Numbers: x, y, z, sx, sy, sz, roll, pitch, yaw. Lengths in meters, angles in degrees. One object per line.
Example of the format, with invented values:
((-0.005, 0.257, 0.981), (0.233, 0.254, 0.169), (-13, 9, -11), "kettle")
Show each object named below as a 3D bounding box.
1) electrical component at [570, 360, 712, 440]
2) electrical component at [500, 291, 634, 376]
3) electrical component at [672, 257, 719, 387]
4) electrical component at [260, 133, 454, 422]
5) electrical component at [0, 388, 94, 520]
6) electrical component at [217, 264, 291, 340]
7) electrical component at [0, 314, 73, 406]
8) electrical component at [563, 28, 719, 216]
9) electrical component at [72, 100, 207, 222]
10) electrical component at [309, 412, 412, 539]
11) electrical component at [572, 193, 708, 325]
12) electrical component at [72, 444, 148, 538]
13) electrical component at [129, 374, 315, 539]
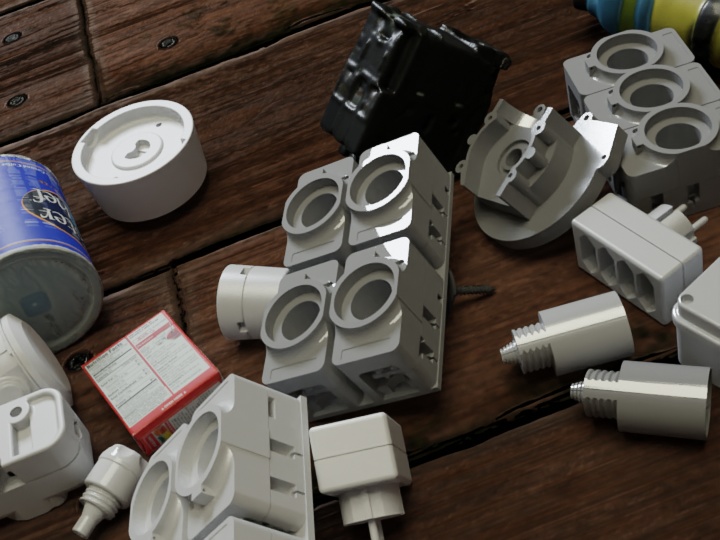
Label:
((0.168, 0.077, 0.649), (0.081, 0.043, 0.043), (3, 49, 22), "electrical component")
((0.130, 0.045, 0.693), (0.081, 0.043, 0.043), (-16, 44, 4), "electrical component")
((0.254, 0.039, 0.645), (0.078, 0.057, 0.113), (-39, 47, -19), "electrical component")
((0.000, 0.000, 0.740), (0.105, 0.060, 0.186), (-17, 46, 28), "electrical component")
((-0.233, 0.129, 0.727), (0.095, 0.059, 0.053), (-22, 44, -2), "electrical component")
((-0.072, 0.024, 0.778), (0.047, 0.055, 0.055), (0, 47, 15), "electrical component")
((-0.247, 0.076, 0.772), (0.051, 0.080, 0.080), (-34, 46, -7), "electrical component")
((0.219, -0.111, 0.801), (0.089, 0.061, 0.150), (-17, 44, 3), "electrical component")
((-0.183, -0.088, 0.920), (0.108, 0.060, 0.108), (-10, 45, 10), "electrical component")
((0.005, 0.131, 0.645), (0.047, 0.065, 0.076), (-13, 74, 7), "electrical component")
((0.201, -0.019, 0.728), (0.076, 0.047, 0.083), (-35, 46, -15), "electrical component")
((-0.167, 0.147, 0.706), (0.035, 0.035, 0.061), (13, 56, 29), "electrical component")
((-0.080, 0.163, 0.602), (0.105, 0.060, 0.186), (-46, 33, 32), "electrical component")
